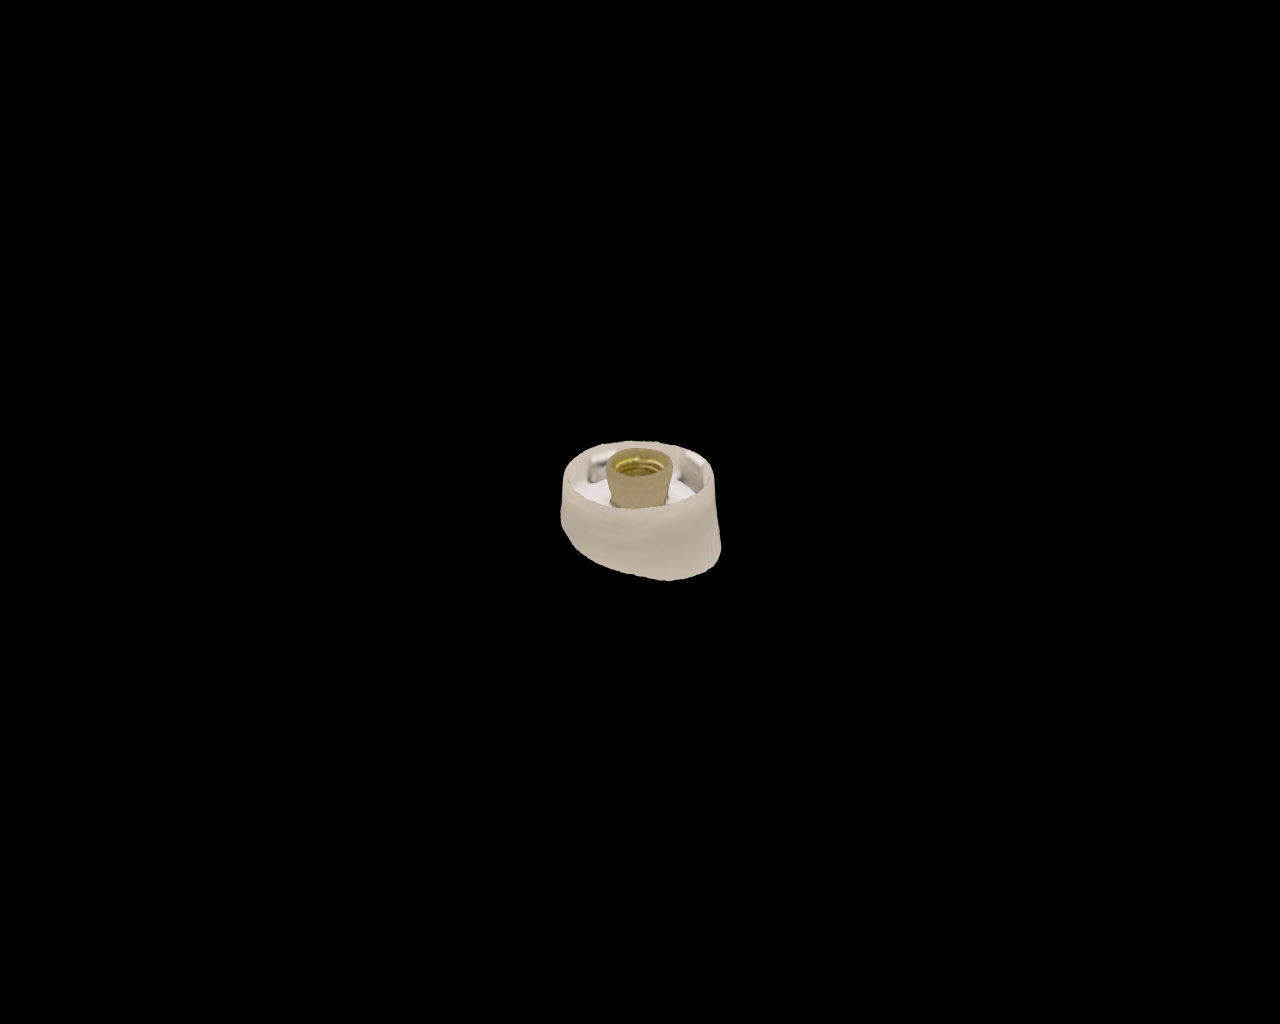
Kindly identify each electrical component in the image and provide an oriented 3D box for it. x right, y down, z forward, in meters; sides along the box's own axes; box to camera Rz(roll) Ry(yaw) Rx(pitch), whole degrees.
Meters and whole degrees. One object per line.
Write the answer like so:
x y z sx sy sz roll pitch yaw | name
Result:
0.001 -0.003 0.650 0.099 0.064 0.099 0 29 0 | electrical component
